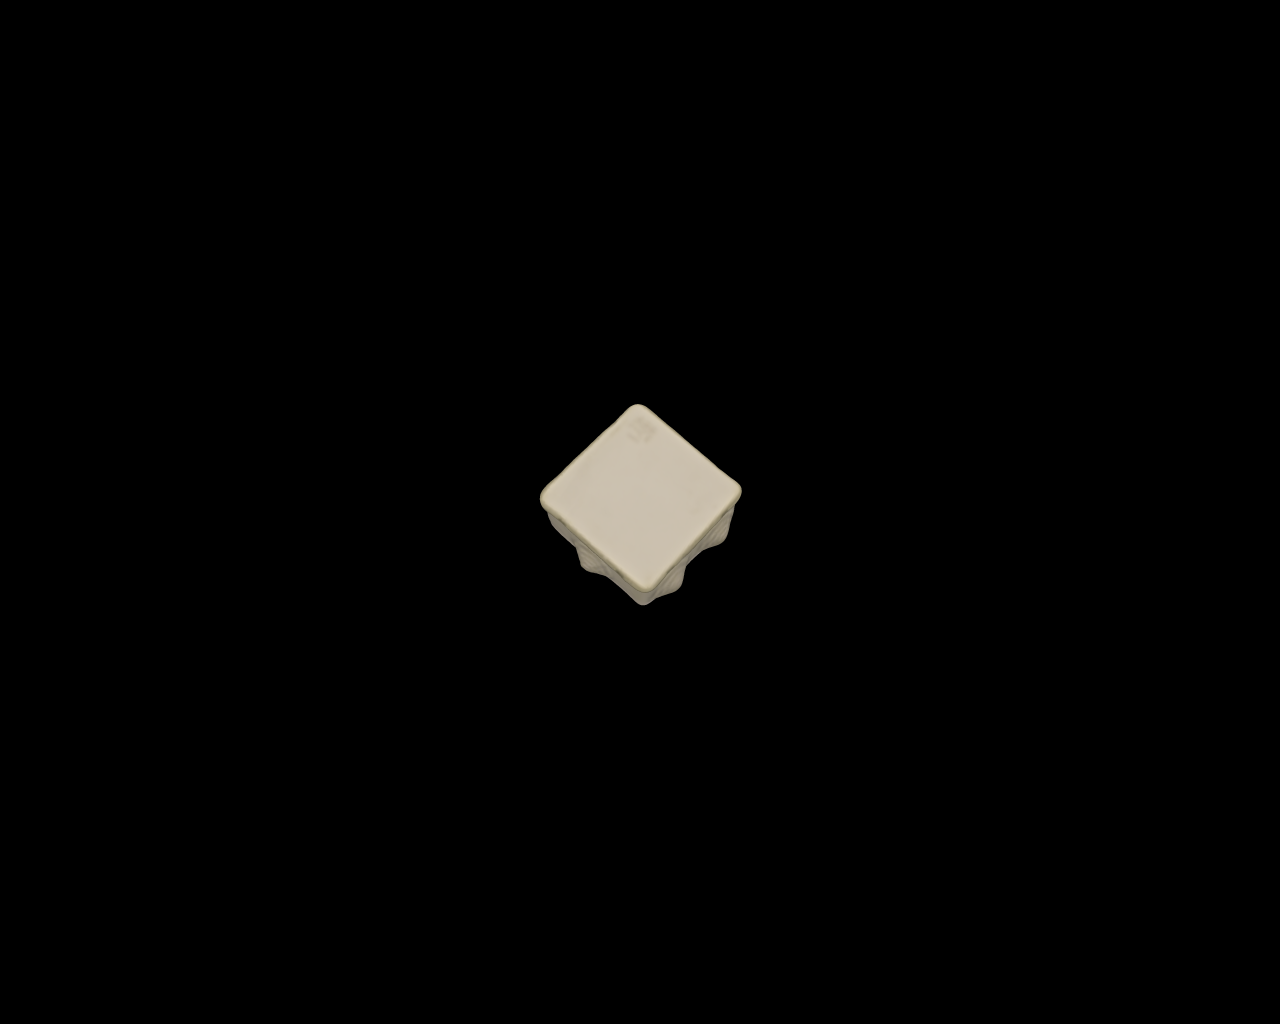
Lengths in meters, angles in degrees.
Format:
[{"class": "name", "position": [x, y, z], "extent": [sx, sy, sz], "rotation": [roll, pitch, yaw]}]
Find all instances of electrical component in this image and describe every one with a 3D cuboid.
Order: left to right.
[{"class": "electrical component", "position": [0.001, -0.003, 0.650], "extent": [0.100, 0.100, 0.048], "rotation": [41, -15, 14]}]
